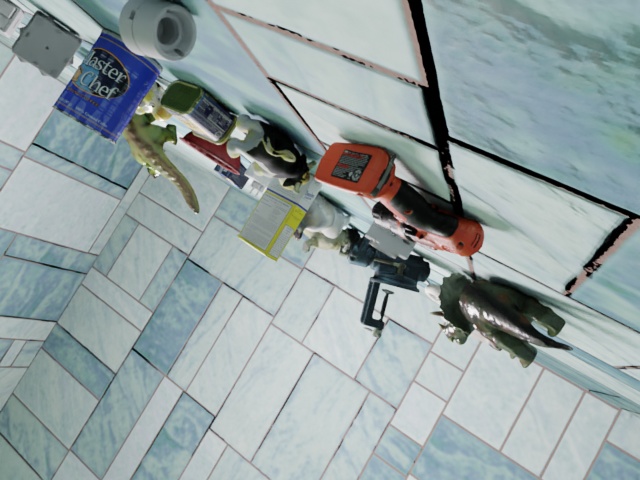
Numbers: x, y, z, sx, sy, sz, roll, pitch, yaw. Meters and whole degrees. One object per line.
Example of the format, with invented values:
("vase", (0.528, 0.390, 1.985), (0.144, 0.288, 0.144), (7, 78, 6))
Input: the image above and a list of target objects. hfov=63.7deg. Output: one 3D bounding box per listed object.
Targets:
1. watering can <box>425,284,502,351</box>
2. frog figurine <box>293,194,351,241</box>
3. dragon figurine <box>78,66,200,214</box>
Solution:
("watering can", (0.376, 0.183, 1.268), (0.226, 0.104, 0.343), (28, 176, 30))
("frog figurine", (0.004, -0.061, 1.210), (0.160, 0.122, 0.137), (-7, -178, -23))
("dragon figurine", (-0.404, -0.240, 1.113), (0.415, 0.122, 0.240), (52, -176, 19))
